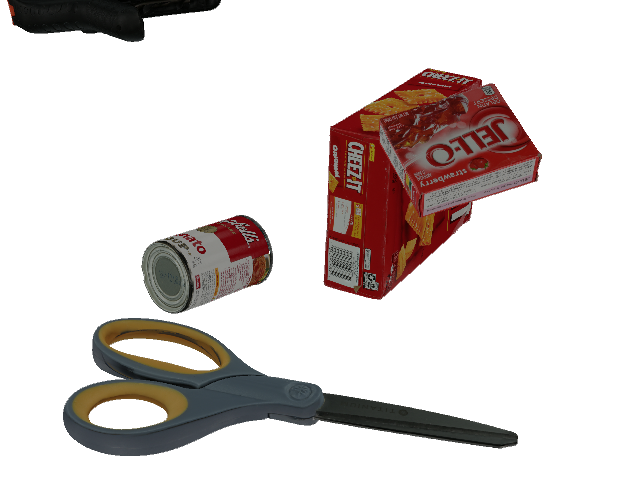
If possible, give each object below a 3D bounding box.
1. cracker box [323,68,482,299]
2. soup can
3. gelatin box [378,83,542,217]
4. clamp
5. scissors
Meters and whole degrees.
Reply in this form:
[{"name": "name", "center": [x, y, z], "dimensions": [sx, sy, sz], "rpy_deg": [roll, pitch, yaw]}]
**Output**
[{"name": "cracker box", "center": [0.085, -0.060, 1.045], "dimensions": [0.072, 0.164, 0.213], "rpy_deg": [16, 30, 26]}, {"name": "soup can", "center": [-0.103, 0.021, 0.967], "dimensions": [0.069, 0.068, 0.102], "rpy_deg": [0, 14, 44]}, {"name": "gelatin box", "center": [0.093, -0.062, 0.721], "dimensions": [0.089, 0.073, 0.030], "rpy_deg": [-18, -36, -9]}, {"name": "clamp", "center": [-0.164, -0.182, 0.825], "dimensions": [0.172, 0.039, 0.120], "rpy_deg": [13, 24, 33]}, {"name": "scissors", "center": [-0.024, 0.079, 0.466], "dimensions": [0.202, 0.016, 0.096], "rpy_deg": [17, 33, 22]}]
